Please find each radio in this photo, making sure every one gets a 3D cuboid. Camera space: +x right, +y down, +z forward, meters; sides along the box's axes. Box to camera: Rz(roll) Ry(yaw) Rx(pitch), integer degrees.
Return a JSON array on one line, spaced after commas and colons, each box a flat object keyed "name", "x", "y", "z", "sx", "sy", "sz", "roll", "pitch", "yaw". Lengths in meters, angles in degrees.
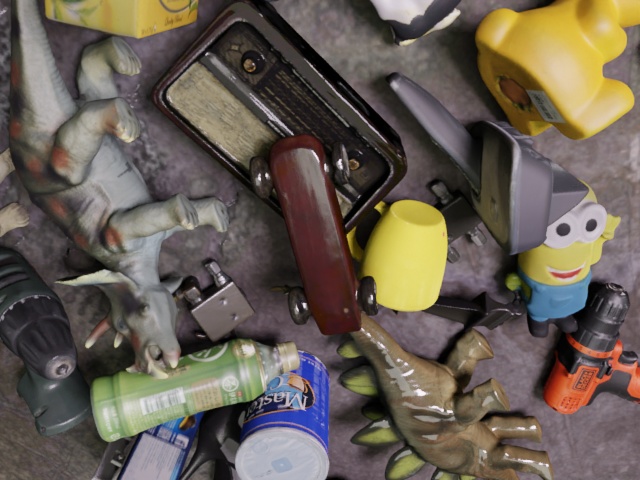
[{"name": "radio", "x": -0.030, "y": -0.111, "z": 0.521, "sx": 0.229, "sy": 0.073, "sz": 0.131, "roll": 41, "pitch": 112, "yaw": -19}]

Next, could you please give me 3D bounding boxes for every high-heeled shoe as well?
[{"name": "high-heeled shoe", "x": -0.089, "y": 0.314, "z": 0.752, "sx": 0.145, "sy": 0.086, "sz": 0.248, "roll": -49, "pitch": 128, "yaw": -10}]

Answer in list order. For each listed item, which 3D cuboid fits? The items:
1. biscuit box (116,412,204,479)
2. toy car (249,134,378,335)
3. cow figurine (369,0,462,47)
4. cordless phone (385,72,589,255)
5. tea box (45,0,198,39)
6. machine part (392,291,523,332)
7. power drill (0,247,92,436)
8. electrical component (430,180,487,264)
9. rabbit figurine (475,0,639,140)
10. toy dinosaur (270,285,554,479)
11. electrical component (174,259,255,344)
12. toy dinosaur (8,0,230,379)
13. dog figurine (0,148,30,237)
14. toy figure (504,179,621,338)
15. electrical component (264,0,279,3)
[{"name": "biscuit box", "x": -0.182, "y": 0.234, "z": 0.623, "sx": 0.059, "sy": 0.203, "sz": 0.062, "roll": 27, "pitch": 115, "yaw": -8}, {"name": "toy car", "x": -0.001, "y": -0.002, "z": 0.507, "sx": 0.089, "sy": 0.053, "sz": 0.201, "roll": -12, "pitch": 113, "yaw": 10}, {"name": "cow figurine", "x": 0.115, "y": -0.246, "z": 0.455, "sx": 0.167, "sy": 0.068, "sz": 0.098, "roll": -34, "pitch": 116, "yaw": 20}, {"name": "cordless phone", "x": 0.136, "y": -0.085, "z": 0.490, "sx": 0.184, "sy": 0.147, "sz": 0.088, "roll": 40, "pitch": 109, "yaw": -14}, {"name": "tea box", "x": -0.143, "y": -0.219, "z": 0.419, "sx": 0.068, "sy": 0.170, "sz": 0.098, "roll": 11, "pitch": 117, "yaw": -2}, {"name": "machine part", "x": 0.147, "y": 0.076, "z": 0.608, "sx": 0.139, "sy": 0.084, "sz": 0.039, "roll": 12, "pitch": 73, "yaw": -3}, {"name": "power drill", "x": -0.308, "y": 0.125, "z": 0.588, "sx": 0.086, "sy": 0.232, "sz": 0.207, "roll": -32, "pitch": 141, "yaw": -29}, {"name": "electrical component", "x": 0.139, "y": -0.020, "z": 0.590, "sx": 0.063, "sy": 0.021, "sz": 0.094, "roll": -35, "pitch": 111, "yaw": 18}, {"name": "rabbit figurine", "x": 0.223, "y": -0.194, "z": 0.470, "sx": 0.173, "sy": 0.122, "sz": 0.162, "roll": -40, "pitch": 100, "yaw": 4}, {"name": "toy dinosaur", "x": 0.132, "y": 0.203, "z": 0.657, "sx": 0.198, "sy": 0.105, "sz": 0.471, "roll": -31, "pitch": 106, "yaw": 19}, {"name": "electrical component", "x": -0.126, "y": 0.080, "z": 0.637, "sx": 0.078, "sy": 0.045, "sz": 0.102, "roll": -42, "pitch": 114, "yaw": -11}, {"name": "toy dinosaur", "x": -0.229, "y": -0.060, "z": 0.536, "sx": 0.192, "sy": 0.131, "sz": 0.404, "roll": -23, "pitch": 107, "yaw": 12}, {"name": "dog figurine", "x": -0.383, "y": -0.020, "z": 0.513, "sx": 0.121, "sy": 0.191, "sz": 0.172, "roll": 15, "pitch": 117, "yaw": -5}, {"name": "toy figure", "x": 0.247, "y": 0.018, "z": 0.575, "sx": 0.082, "sy": 0.089, "sz": 0.179, "roll": -23, "pitch": 127, "yaw": -18}, {"name": "electrical component", "x": -0.061, "y": -0.232, "z": 0.439, "sx": 0.075, "sy": 0.119, "sz": 0.047, "roll": 22, "pitch": 114, "yaw": -12}]
